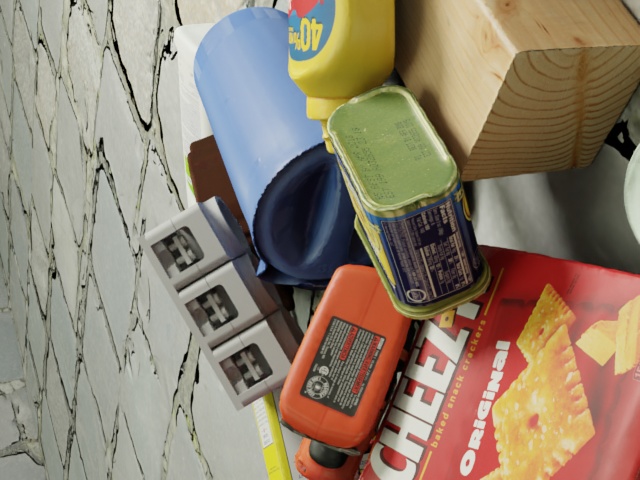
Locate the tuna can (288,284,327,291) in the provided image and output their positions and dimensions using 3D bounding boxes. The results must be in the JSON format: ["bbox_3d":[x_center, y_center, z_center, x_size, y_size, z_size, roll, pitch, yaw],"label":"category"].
[{"bbox_3d":[-0.006,0.001,0.873,0.034,0.086,0.086,102,151,-41],"label":"tuna can"}]

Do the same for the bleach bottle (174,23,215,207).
[{"bbox_3d":[-0.114,-0.094,1.131,0.103,0.068,0.251,-129,37,-53],"label":"bleach bottle"}]

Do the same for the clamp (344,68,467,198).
[{"bbox_3d":[0.064,-0.093,0.707,0.039,0.120,0.171,-3,70,33],"label":"clamp"}]

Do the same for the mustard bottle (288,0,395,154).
[{"bbox_3d":[0.010,-0.145,0.603,0.096,0.058,0.192,-153,58,-66],"label":"mustard bottle"}]

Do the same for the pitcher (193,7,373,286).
[{"bbox_3d":[-0.014,-0.093,0.838,0.243,0.149,0.145,-118,16,-47],"label":"pitcher"}]

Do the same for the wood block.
[{"bbox_3d":[0.088,-0.142,0.612,0.091,0.090,0.206,110,145,-46],"label":"wood block"}]

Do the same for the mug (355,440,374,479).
[{"bbox_3d":[0.056,0.205,0.787,0.093,0.081,0.117,132,127,-61],"label":"mug"}]

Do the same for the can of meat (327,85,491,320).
[{"bbox_3d":[0.046,-0.022,0.580,0.102,0.057,0.084,-114,1,-46],"label":"can of meat"}]

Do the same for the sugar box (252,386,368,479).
[{"bbox_3d":[0.002,0.182,0.893,0.048,0.093,0.176,135,125,-63],"label":"sugar box"}]

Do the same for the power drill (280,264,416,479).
[{"bbox_3d":[0.030,0.073,0.703,0.187,0.057,0.184,69,-138,-75],"label":"power drill"}]

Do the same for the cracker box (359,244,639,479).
[{"bbox_3d":[0.117,0.093,0.552,0.214,0.072,0.164,15,82,65],"label":"cracker box"}]
